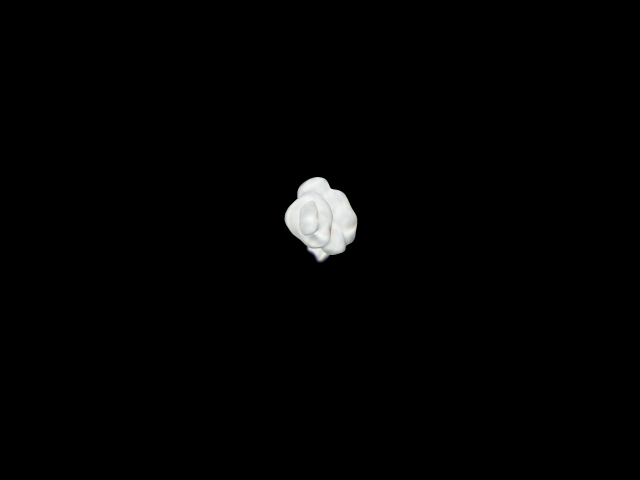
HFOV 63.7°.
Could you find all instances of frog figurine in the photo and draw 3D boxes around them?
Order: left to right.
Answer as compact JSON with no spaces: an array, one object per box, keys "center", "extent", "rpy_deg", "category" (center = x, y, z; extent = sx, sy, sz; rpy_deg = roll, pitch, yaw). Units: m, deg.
[{"center":[0.003,-0.043,0.850],"extent":[0.123,0.139,0.157],"rpy_deg":[-10,-18,-3],"category":"frog figurine"}]
